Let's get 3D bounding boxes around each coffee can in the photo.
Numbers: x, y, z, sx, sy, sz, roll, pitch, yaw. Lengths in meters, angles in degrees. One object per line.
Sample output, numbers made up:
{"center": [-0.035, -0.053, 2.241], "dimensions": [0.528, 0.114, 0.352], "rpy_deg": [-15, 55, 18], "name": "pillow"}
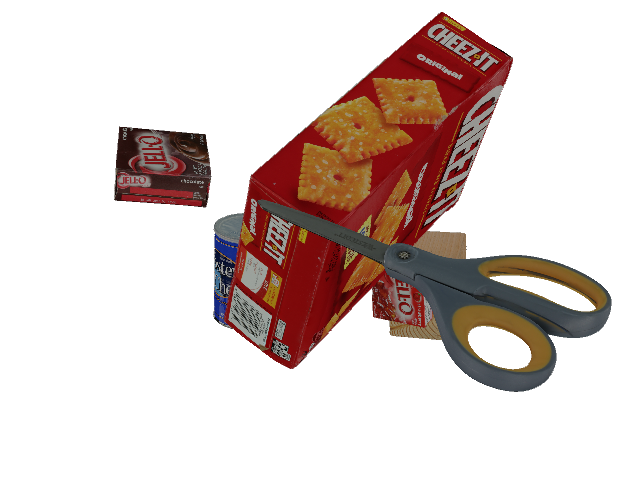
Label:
{"center": [-0.101, 0.044, 1.523], "dimensions": [0.103, 0.140, 0.103], "rpy_deg": [2, 23, -1], "name": "coffee can"}

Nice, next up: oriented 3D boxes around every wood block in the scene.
{"center": [0.166, 0.064, 1.619], "dimensions": [0.091, 0.090, 0.206], "rpy_deg": [4, 23, 12], "name": "wood block"}

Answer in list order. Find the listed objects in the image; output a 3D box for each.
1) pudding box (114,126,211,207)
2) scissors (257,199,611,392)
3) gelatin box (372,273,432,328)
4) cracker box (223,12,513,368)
{"center": [-0.157, -0.073, 1.052], "dimensions": [0.090, 0.039, 0.113], "rpy_deg": [5, 24, -12], "name": "pudding box"}
{"center": [0.044, 0.025, 0.548], "dimensions": [0.202, 0.016, 0.096], "rpy_deg": [11, 42, 16], "name": "scissors"}
{"center": [0.101, 0.061, 1.339], "dimensions": [0.073, 0.089, 0.030], "rpy_deg": [10, 31, 27], "name": "gelatin box"}
{"center": [0.033, -0.032, 0.732], "dimensions": [0.072, 0.164, 0.213], "rpy_deg": [36, 55, 16], "name": "cracker box"}
